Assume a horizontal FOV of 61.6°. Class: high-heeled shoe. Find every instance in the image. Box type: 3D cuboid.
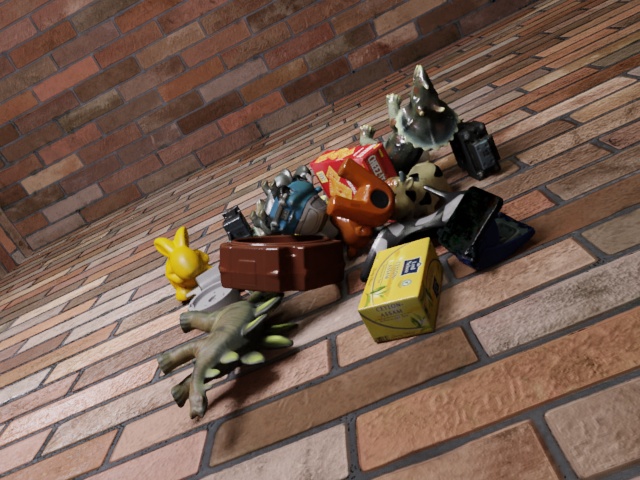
[{"bbox_3d":[0.192,0.005,0.958,0.145,0.086,0.248,34,83,26],"label":"high-heeled shoe"}]

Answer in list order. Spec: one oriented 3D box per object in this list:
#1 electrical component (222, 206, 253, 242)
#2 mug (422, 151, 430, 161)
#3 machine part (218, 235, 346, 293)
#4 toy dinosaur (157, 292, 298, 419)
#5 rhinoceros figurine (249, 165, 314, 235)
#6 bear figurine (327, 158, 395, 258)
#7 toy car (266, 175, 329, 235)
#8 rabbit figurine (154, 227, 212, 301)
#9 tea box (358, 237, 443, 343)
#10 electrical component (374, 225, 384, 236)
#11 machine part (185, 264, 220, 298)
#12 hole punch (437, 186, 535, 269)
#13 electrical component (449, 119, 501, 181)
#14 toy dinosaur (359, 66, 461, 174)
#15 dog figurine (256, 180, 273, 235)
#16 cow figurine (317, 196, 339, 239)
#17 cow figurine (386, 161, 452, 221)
[{"bbox_3d":[-0.190,-0.021,1.237,0.048,0.074,0.119,-28,26,1],"label":"electrical component"},{"bbox_3d":[0.220,-0.201,1.366,0.107,0.080,0.110,-26,11,-27],"label":"mug"},{"bbox_3d":[-0.071,0.038,0.998,0.201,0.087,0.201,1,4,33],"label":"machine part"},{"bbox_3d":[-0.141,0.156,0.931,0.199,0.105,0.471,-17,16,6],"label":"toy dinosaur"},{"bbox_3d":[-0.083,-0.095,1.247,0.073,0.112,0.190,-8,51,62],"label":"rhinoceros figurine"},{"bbox_3d":[0.061,-0.051,1.026,0.196,0.132,0.120,138,153,-66],"label":"bear figurine"},{"bbox_3d":[-0.034,-0.057,1.044,0.161,0.103,0.109,-48,-19,-74],"label":"toy car"},{"bbox_3d":[-0.312,0.052,1.266,0.122,0.162,0.173,-25,0,-12],"label":"rabbit figurine"},{"bbox_3d":[0.129,0.073,0.828,0.098,0.068,0.170,-18,21,24],"label":"tea box"},{"bbox_3d":[0.102,-0.020,1.148,0.063,0.021,0.094,-33,22,-14],"label":"electrical component"},{"bbox_3d":[-0.190,0.074,1.213,0.243,0.079,0.079,-31,20,-13],"label":"machine part"},{"bbox_3d":[0.263,-0.011,0.862,0.115,0.092,0.142,-56,21,9],"label":"hole punch"},{"bbox_3d":[0.328,-0.194,1.147,0.058,0.114,0.134,-29,18,2],"label":"electrical component"},{"bbox_3d":[0.169,-0.202,1.208,0.192,0.131,0.404,-94,27,-42],"label":"toy dinosaur"},{"bbox_3d":[-0.070,-0.047,1.350,0.191,0.121,0.172,42,113,46],"label":"dog figurine"},{"bbox_3d":[-0.004,-0.003,1.158,0.167,0.098,0.068,-53,25,2],"label":"cow figurine"},{"bbox_3d":[0.188,-0.098,1.080,0.086,0.127,0.195,-12,23,43],"label":"cow figurine"}]
